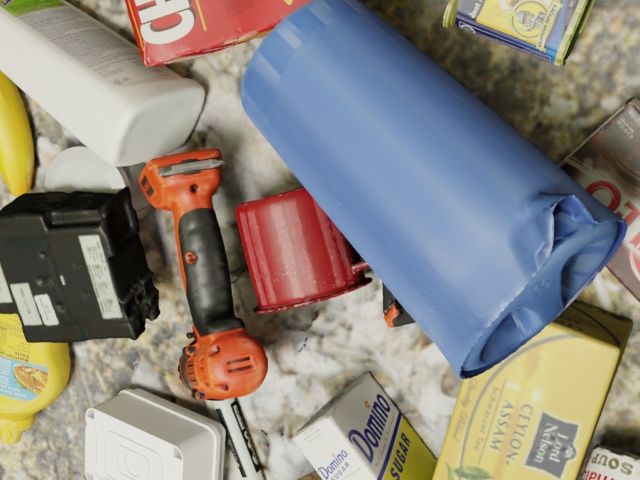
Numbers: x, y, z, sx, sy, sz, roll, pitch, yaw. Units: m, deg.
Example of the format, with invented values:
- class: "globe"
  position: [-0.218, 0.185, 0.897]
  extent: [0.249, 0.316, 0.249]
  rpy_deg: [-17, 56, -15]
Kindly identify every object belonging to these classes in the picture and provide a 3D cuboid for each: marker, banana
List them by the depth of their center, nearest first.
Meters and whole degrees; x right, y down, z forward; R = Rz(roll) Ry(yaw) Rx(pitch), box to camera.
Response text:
- class: "marker"
  position: [-0.065, 0.181, 0.905]
  extent: [0.020, 0.020, 0.121]
  rpy_deg: [-16, 97, 27]
- class: "banana"
  position: [-0.291, -0.134, 0.914]
  extent: [0.070, 0.037, 0.198]
  rpy_deg: [-35, 87, 45]

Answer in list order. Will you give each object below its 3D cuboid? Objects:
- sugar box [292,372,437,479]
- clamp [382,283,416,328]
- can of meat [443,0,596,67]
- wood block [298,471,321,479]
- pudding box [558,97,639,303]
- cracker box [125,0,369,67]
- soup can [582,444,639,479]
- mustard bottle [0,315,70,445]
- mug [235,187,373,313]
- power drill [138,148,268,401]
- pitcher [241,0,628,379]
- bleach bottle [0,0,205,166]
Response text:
- class: "sugar box"
  position: [0.062, 0.193, 0.810]
  extent: [0.048, 0.093, 0.176]
  rpy_deg: [-36, 88, 27]
- class: "clamp"
  position: [0.085, -0.010, 0.767]
  extent: [0.172, 0.039, 0.120]
  rpy_deg: [-53, 58, 36]
- class: "can of meat"
  position: [0.139, -0.173, 0.696]
  extent: [0.084, 0.057, 0.102]
  rpy_deg: [25, 113, 14]
- class: "wood block"
  position: [0.043, 0.283, 0.845]
  extent: [0.091, 0.090, 0.206]
  rpy_deg: [-33, 89, 27]
- class: "pudding box"
  position: [0.215, -0.025, 0.712]
  extent: [0.113, 0.039, 0.090]
  rpy_deg: [48, 118, 6]
- class: "cracker box"
  position: [-0.049, -0.229, 0.756]
  extent: [0.214, 0.072, 0.164]
  rpy_deg: [-12, 98, 27]
- class: "soup can"
  position: [0.204, 0.202, 0.739]
  extent: [0.068, 0.068, 0.102]
  rpy_deg: [21, 79, 17]
- class: "mustard bottle"
  position: [-0.268, 0.096, 0.951]
  extent: [0.096, 0.058, 0.192]
  rpy_deg: [16, 110, 12]
- class: "mug"
  position: [-0.005, 0.001, 0.790]
  extent: [0.117, 0.093, 0.081]
  rpy_deg: [-13, 94, 31]
- class: "power drill"
  position: [-0.093, 0.032, 0.824]
  extent: [0.185, 0.057, 0.187]
  rpy_deg: [156, 100, -71]
- class: "pitcher"
  position: [0.059, -0.036, 0.678]
  extent: [0.243, 0.144, 0.149]
  rpy_deg: [48, 111, 22]
- class: "bleach bottle"
  position: [-0.215, -0.158, 0.846]
  extent: [0.251, 0.102, 0.068]
  rpy_deg: [39, 122, 17]
